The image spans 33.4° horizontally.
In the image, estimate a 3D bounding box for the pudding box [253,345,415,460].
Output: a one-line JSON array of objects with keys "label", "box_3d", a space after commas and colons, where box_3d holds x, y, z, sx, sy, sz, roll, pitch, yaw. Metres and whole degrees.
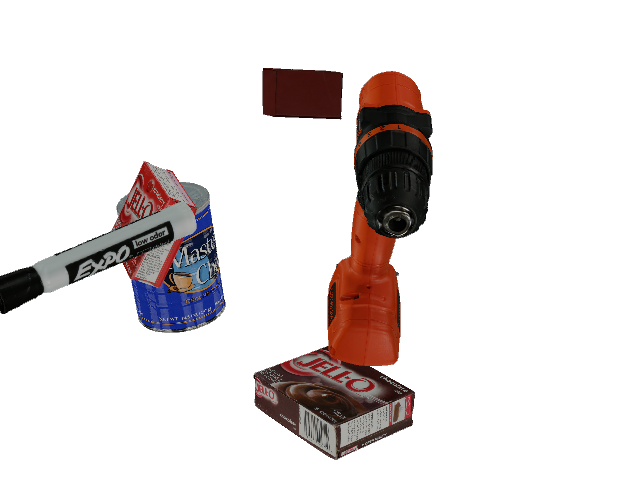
[{"label": "pudding box", "box_3d": [0.011, 0.135, 0.912, 0.089, 0.039, 0.114, -17, 30, -36]}]

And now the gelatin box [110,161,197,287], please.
[{"label": "gelatin box", "box_3d": [-0.137, -0.015, 0.862, 0.030, 0.073, 0.089, 20, 15, -30]}]

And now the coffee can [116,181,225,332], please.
[{"label": "coffee can", "box_3d": [-0.167, 0.018, 1.202, 0.103, 0.140, 0.103, -5, 26, 2]}]

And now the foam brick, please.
[{"label": "foam brick", "box_3d": [-0.020, -0.160, 1.160, 0.078, 0.051, 0.053, 0, 11, -18]}]

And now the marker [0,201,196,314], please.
[{"label": "marker", "box_3d": [-0.121, 0.009, 0.565, 0.120, 0.020, 0.020, -25, 13, -31]}]

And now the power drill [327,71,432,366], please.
[{"label": "power drill", "box_3d": [0.043, -0.004, 0.756, 0.057, 0.188, 0.184, 8, 34, -1]}]
